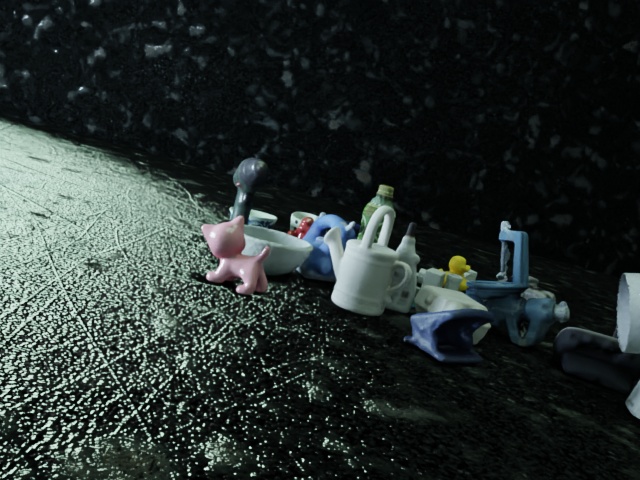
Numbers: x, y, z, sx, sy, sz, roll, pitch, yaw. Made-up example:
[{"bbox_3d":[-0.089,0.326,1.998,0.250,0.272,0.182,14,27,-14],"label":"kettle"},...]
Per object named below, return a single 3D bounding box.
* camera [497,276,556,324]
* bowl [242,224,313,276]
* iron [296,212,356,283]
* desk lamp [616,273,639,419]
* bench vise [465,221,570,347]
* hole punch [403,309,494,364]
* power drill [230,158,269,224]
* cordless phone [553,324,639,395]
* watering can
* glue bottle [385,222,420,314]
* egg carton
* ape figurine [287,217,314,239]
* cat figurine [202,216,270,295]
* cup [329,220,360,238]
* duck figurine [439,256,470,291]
[{"bbox_3d":[0.506,0.140,1.368,0.137,0.101,0.142,8,11,-38],"label":"camera"},{"bbox_3d":[-0.102,0.026,1.131,0.167,0.075,0.167,15,9,-2],"label":"bowl"},{"bbox_3d":[0.011,0.004,1.241,0.119,0.141,0.257,11,10,-23],"label":"iron"},{"bbox_3d":[0.528,0.169,0.853,0.202,0.213,0.118,18,9,18],"label":"desk lamp"},{"bbox_3d":[0.390,0.085,1.126,0.207,0.220,0.122,18,9,19],"label":"bench vise"},{"bbox_3d":[0.202,0.137,0.902,0.109,0.091,0.100,9,11,-36],"label":"hole punch"},{"bbox_3d":[-0.165,-0.083,1.271,0.076,0.208,0.229,12,9,-17],"label":"power drill"},{"bbox_3d":[0.499,0.154,0.991,0.147,0.185,0.094,16,9,8],"label":"cordless phone"},{"bbox_3d":[0.085,0.028,1.044,0.172,0.194,0.101,16,9,5],"label":"watering can"},{"bbox_3d":[0.158,0.050,1.102,0.078,0.173,0.037,15,9,2],"label":"glue bottle"},{"bbox_3d":[0.237,0.134,1.052,0.107,0.069,0.150,12,9,-18],"label":"egg carton"},{"bbox_3d":[-0.040,-0.014,1.433,0.077,0.092,0.076,20,10,29],"label":"ape figurine"},{"bbox_3d":[-0.141,0.019,0.969,0.127,0.118,0.067,18,9,20],"label":"cat figurine"},{"bbox_3d":[0.073,0.002,1.515,0.118,0.095,0.091,14,9,-6],"label":"cup"},{"bbox_3d":[0.352,0.083,1.508,0.105,0.086,0.077,10,10,-28],"label":"duck figurine"}]
